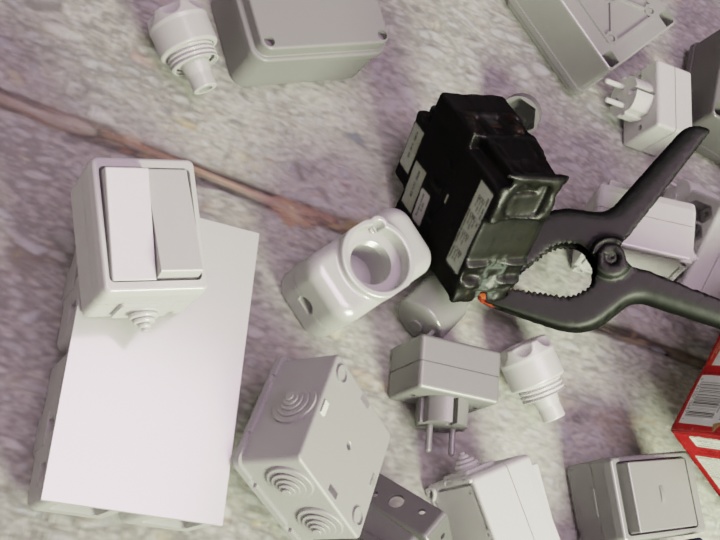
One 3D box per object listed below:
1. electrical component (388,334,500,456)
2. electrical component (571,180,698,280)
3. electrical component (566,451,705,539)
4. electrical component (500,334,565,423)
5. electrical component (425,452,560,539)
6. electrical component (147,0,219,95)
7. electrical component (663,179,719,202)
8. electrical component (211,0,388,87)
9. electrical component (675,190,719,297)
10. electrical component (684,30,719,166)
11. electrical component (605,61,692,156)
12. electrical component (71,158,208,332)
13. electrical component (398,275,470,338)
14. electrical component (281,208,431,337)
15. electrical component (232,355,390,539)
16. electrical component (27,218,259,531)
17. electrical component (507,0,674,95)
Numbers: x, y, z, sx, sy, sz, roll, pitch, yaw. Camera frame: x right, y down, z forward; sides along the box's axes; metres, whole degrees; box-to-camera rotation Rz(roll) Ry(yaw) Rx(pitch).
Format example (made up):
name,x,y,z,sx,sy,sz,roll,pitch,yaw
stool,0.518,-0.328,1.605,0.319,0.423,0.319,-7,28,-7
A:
name,x,y,z,sx,sy,sz,roll,pitch,yaw
electrical component,0.059,0.093,0.763,0.066,0.047,0.076,15,67,-23
electrical component,0.227,-0.028,0.868,0.096,0.061,0.061,12,66,-2
electrical component,0.215,0.171,0.811,0.096,0.061,0.061,1,73,-27
electrical component,0.133,0.083,0.808,0.043,0.043,0.062,-22,86,-32
electrical component,0.095,0.170,0.747,0.061,0.062,0.096,-15,81,-31
electrical component,-0.120,-0.154,0.755,0.043,0.043,0.062,-20,85,-31
electrical component,0.300,-0.049,0.942,0.078,0.040,0.040,23,64,-20
electrical component,-0.044,-0.185,0.797,0.113,0.057,0.078,-10,79,-30
electrical component,0.303,-0.013,0.905,0.076,0.047,0.083,19,101,-21
electrical component,0.354,-0.151,0.996,0.109,0.056,0.108,26,63,-18
electrical component,0.246,-0.146,0.942,0.077,0.047,0.065,15,67,-23
electrical component,-0.126,-0.013,0.620,0.062,0.061,0.096,-1,74,-28
electrical component,0.062,0.020,0.793,0.040,0.040,0.078,50,58,-5
electrical component,0.000,0.000,0.756,0.095,0.059,0.053,-33,90,-32
electrical component,-0.026,0.112,0.679,0.099,0.048,0.099,59,35,-34
electrical component,-0.133,0.059,0.666,0.105,0.060,0.186,15,67,-23
electrical component,0.202,-0.226,0.941,0.109,0.056,0.108,-37,92,-32
